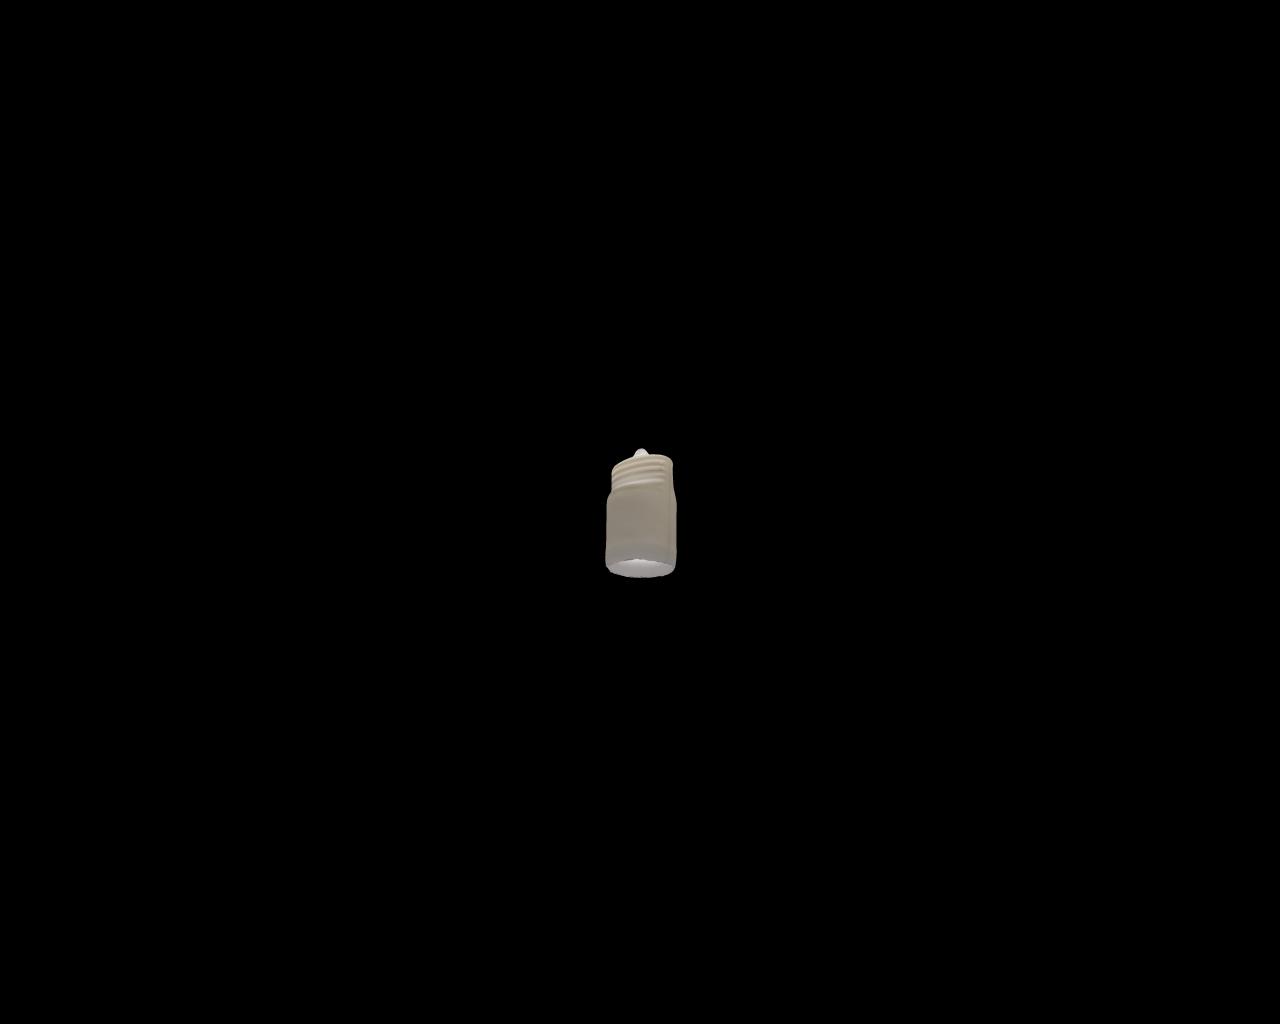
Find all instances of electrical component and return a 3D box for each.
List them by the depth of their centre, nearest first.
[{"bbox_3d":[0.001,-0.003,0.650,0.043,0.081,0.043,0,-20,0],"label":"electrical component"}]
